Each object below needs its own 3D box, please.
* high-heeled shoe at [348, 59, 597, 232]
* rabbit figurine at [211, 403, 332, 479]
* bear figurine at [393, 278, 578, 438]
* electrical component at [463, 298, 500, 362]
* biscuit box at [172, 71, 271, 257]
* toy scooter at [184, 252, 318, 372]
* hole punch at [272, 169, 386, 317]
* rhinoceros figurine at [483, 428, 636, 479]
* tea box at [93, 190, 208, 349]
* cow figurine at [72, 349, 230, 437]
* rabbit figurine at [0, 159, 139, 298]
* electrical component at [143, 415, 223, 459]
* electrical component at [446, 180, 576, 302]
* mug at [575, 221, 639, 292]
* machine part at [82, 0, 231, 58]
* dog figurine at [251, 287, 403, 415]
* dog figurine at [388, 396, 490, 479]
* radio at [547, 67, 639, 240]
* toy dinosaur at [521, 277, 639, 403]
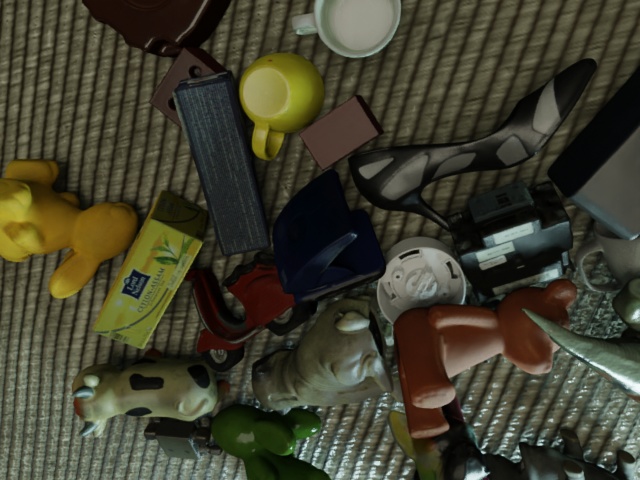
[{"bbox_3d":[0.147,-0.118,0.564,0.145,0.086,0.248,40,111,1],"label":"high-heeled shoe"},{"bbox_3d":[-0.074,0.286,0.701,0.159,0.121,0.170,-43,78,25],"label":"rabbit figurine"},{"bbox_3d":[0.178,0.118,0.559,0.196,0.132,0.120,-5,139,0],"label":"bear figurine"},{"bbox_3d":[0.198,0.100,0.643,0.063,0.021,0.094,-26,97,16],"label":"electrical component"},{"bbox_3d":[-0.105,-0.081,0.607,0.063,0.059,0.202,-11,117,-2],"label":"biscuit box"},{"bbox_3d":[-0.100,0.073,0.671,0.184,0.075,0.135,-33,89,19],"label":"toy scooter"},{"bbox_3d":[-0.001,-0.002,0.591,0.116,0.142,0.092,-24,139,9],"label":"hole punch"},{"bbox_3d":[0.295,0.294,0.654,0.190,0.073,0.112,12,118,6],"label":"rhinoceros figurine"},{"bbox_3d":[-0.207,0.036,0.661,0.068,0.098,0.169,26,108,-19],"label":"tea box"},{"bbox_3d":[-0.230,0.198,0.701,0.195,0.127,0.085,1,102,9],"label":"cow figurine"},{"bbox_3d":[-0.319,-0.010,0.675,0.173,0.122,0.162,5,109,-10],"label":"rabbit figurine"},{"bbox_3d":[-0.193,0.271,0.759,0.102,0.045,0.078,-4,132,15],"label":"electrical component"},{"bbox_3d":[0.201,-0.001,0.565,0.115,0.058,0.134,-20,138,13],"label":"electrical component"},{"bbox_3d":[0.334,0.026,0.566,0.110,0.081,0.107,-26,109,9],"label":"mug"},{"bbox_3d":[-0.184,-0.297,0.598,0.179,0.056,0.179,3,106,10],"label":"machine part"},{"bbox_3d":[-0.013,0.140,0.623,0.191,0.121,0.172,-15,131,13],"label":"dog figurine"},{"bbox_3d":[0.142,0.283,0.635,0.108,0.191,0.219,-19,91,-16],"label":"dog figurine"},{"bbox_3d":[0.325,-0.118,0.502,0.073,0.131,0.229,38,108,-1],"label":"radio"},{"bbox_3d":[0.395,0.134,0.538,0.405,0.131,0.192,9,135,12],"label":"toy dinosaur"}]
